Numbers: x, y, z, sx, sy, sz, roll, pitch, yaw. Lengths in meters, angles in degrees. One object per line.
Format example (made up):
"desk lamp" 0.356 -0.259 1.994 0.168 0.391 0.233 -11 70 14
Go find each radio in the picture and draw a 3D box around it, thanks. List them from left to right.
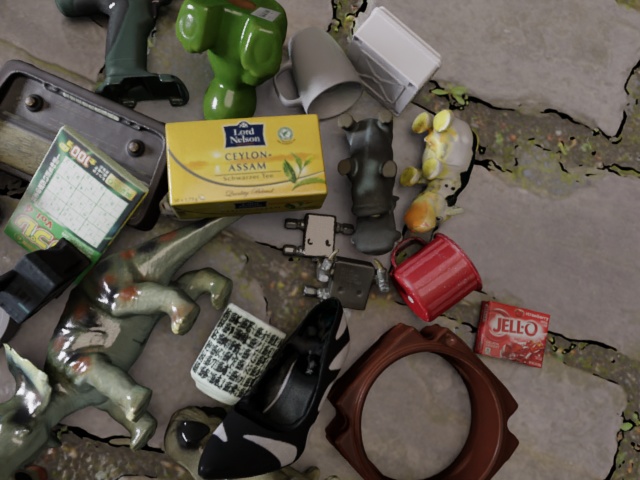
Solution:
"radio" -0.292 -0.112 0.655 0.230 0.073 0.131 24 81 -5

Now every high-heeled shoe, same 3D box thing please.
"high-heeled shoe" -0.038 0.152 0.591 0.086 0.248 0.145 15 102 25

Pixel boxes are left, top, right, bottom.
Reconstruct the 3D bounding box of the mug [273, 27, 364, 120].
"mug" -0.011 -0.222 0.714 0.110 0.080 0.107 -21 73 -5

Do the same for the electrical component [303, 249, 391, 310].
"electrical component" 0.037 0.051 0.682 0.102 0.045 0.078 17 99 -9

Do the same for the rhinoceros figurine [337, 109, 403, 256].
"rhinoceros figurine" 0.064 -0.075 0.688 0.073 0.112 0.190 -4 70 7

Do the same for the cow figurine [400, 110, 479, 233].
"cow figurine" 0.163 -0.082 0.719 0.098 0.068 0.167 19 80 -33

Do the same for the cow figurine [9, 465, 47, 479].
"cow figurine" -0.347 0.279 0.564 0.195 0.127 0.085 31 81 0

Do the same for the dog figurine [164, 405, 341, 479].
"dog figurine" -0.089 0.265 0.585 0.190 0.172 0.121 36 68 -9

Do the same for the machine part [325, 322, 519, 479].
"machine part" 0.124 0.219 0.661 0.201 0.087 0.201 -42 91 -12

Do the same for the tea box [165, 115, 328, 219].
"tea box" -0.082 -0.081 0.606 0.170 0.068 0.098 -7 78 -7

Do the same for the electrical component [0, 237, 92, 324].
"electrical component" -0.311 0.048 0.577 0.075 0.119 0.047 -42 99 14

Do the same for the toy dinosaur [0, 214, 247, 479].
"toy dinosaur" -0.235 0.093 0.616 0.192 0.131 0.405 25 69 8

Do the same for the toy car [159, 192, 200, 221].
"toy car" -0.104 -0.074 0.676 0.202 0.073 0.056 -26 85 -11

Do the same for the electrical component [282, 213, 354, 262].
"electrical component" -0.001 -0.002 0.707 0.094 0.021 0.063 4 82 -9

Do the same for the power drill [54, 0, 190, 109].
"power drill" -0.216 -0.279 0.688 0.232 0.086 0.207 -7 87 -7

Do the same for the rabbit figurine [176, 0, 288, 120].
"rabbit figurine" -0.111 -0.216 0.669 0.121 0.170 0.159 14 39 -8
